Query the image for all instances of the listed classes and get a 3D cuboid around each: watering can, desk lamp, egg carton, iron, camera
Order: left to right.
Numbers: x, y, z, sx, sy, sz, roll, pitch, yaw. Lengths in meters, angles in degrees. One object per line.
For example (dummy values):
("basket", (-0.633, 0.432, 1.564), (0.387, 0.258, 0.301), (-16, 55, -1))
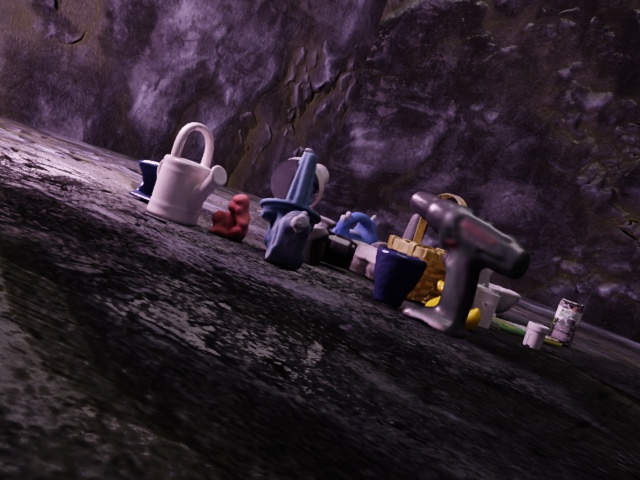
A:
("watering can", (-0.253, -0.131, 1.118), (0.172, 0.194, 0.101), (21, 4, 13))
("desk lamp", (-0.047, -0.086, 1.361), (0.117, 0.213, 0.204), (21, 4, 14))
("camera", (0.011, 0.004, 1.236), (0.137, 0.101, 0.143), (20, 4, 2))
("iron", (0.088, -0.018, 1.603), (0.118, 0.141, 0.259), (22, 5, 28))
("egg carton", (0.110, 0.048, 1.344), (0.149, 0.069, 0.108), (22, 5, 32))

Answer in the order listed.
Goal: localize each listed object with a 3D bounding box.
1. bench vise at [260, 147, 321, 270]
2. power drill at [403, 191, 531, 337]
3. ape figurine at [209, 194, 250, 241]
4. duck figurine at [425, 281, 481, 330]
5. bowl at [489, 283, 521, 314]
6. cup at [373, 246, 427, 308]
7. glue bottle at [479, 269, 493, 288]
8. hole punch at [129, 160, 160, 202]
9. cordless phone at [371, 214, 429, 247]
("bench vise", (-0.033, -0.061, 1.062), (0.122, 0.220, 0.206), (17, 5, -31))
("power drill", (0.219, 0.043, 0.954), (0.228, 0.208, 0.076), (22, 5, 34))
("ape figurine", (-0.168, -0.047, 1.134), (0.077, 0.092, 0.076), (24, 6, 43))
("duck figurine", (0.254, 0.112, 1.062), (0.104, 0.086, 0.078), (23, 5, 36))
("bowl", (0.428, 0.148, 1.487), (0.167, 0.075, 0.167), (20, 4, -1))
("cup", (0.132, 0.068, 1.015), (0.091, 0.095, 0.118), (20, 4, 7))
("glue bottle", (0.376, 0.086, 1.362), (0.078, 0.173, 0.037), (18, 4, -17))
("hole punch", (-0.348, -0.121, 1.263), (0.108, 0.091, 0.101), (21, 4, 19))
("cordless phone", (0.205, 0.008, 1.505), (0.148, 0.185, 0.094), (18, 5, -25))
